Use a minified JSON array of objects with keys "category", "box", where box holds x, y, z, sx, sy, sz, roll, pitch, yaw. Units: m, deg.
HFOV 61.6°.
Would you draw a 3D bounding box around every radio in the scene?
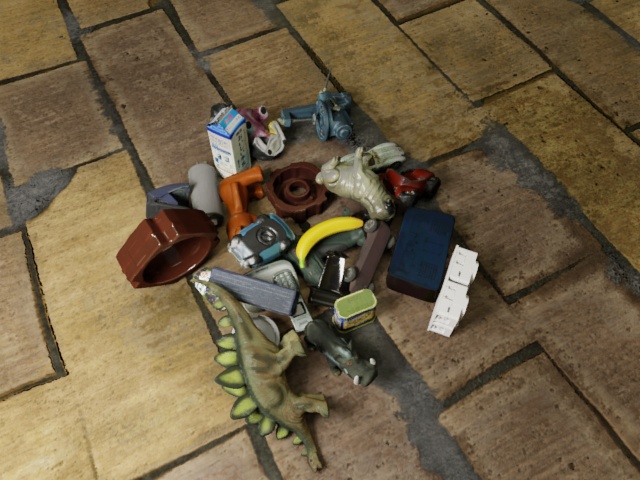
[{"category":"radio","box":[0.252,0.031,1.344,0.131,0.073,0.229,15,57,10]}]

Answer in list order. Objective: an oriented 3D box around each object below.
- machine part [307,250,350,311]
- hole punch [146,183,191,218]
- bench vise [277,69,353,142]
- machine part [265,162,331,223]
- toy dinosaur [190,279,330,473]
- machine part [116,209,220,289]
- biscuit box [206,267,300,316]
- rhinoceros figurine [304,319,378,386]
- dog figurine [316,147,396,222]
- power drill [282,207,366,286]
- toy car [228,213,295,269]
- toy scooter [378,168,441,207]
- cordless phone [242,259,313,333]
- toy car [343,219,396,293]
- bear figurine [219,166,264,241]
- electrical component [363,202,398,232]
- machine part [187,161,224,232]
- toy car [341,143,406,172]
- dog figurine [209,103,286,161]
[{"category":"machine part","box":[0.022,0.092,1.263,0.084,0.039,0.138,19,92,-8]},{"category":"hole punch","box":[-0.388,-0.088,1.385,0.116,0.142,0.092,7,59,-13]},{"category":"bench vise","box":[-0.013,-0.370,1.566,0.241,0.128,0.224,-10,60,-14]},{"category":"machine part","box":[-0.059,-0.130,1.453,0.179,0.056,0.179,0,57,-1]},{"category":"toy dinosaur","box":[-0.120,0.270,1.134,0.199,0.105,0.471,-24,80,-8]},{"category":"machine part","box":[-0.353,0.018,1.253,0.201,0.201,0.087,-46,69,25]},{"category":"biscuit box","box":[-0.149,0.117,1.209,0.203,0.059,0.062,16,84,6]},{"category":"rhinoceros figurine","box":[0.047,0.245,1.185,0.073,0.112,0.190,-39,65,-25]},{"category":"dog figurine","box":[0.091,-0.118,1.375,0.172,0.121,0.190,-23,75,27]},{"category":"power drill","box":[-0.003,-0.004,1.360,0.207,0.086,0.232,-25,63,-19]},{"category":"toy car","box":[-0.145,0.018,1.292,0.109,0.103,0.162,45,58,12]},{"category":"toy scooter","box":[0.232,-0.153,1.435,0.135,0.075,0.184,33,37,26]},{"category":"cordless phone","box":[-0.105,0.149,1.264,0.147,0.088,0.184,-22,65,-13]},{"category":"toy car","box":[0.118,0.044,1.316,0.053,0.089,0.202,4,63,49]},{"category":"bear figurine","box":[-0.189,-0.077,1.383,0.132,0.120,0.196,-15,61,-13]},{"category":"electrical component","box":[0.153,-0.053,1.408,0.075,0.047,0.119,19,60,12]},{"category":"machine part","box":[-0.306,-0.118,1.431,0.079,0.079,0.243,-11,60,-7]},{"category":"toy car","box":[0.144,-0.220,1.508,0.202,0.056,0.073,-20,60,-11]},{"category":"dog figurine","box":[-0.223,-0.310,1.544,0.219,0.191,0.108,8,54,46]}]
